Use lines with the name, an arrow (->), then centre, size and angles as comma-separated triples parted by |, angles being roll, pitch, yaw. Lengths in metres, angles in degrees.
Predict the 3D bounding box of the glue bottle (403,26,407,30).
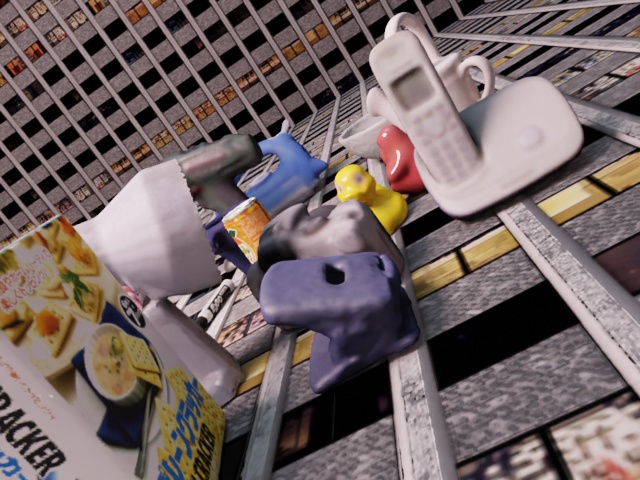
glue bottle -> 0.166, -0.232, 0.828 | 0.037, 0.173, 0.078 | -27, 17, 23

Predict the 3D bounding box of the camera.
camera -> 0.005, 0.002, 0.581 | 0.143, 0.101, 0.137 | -26, 17, 28

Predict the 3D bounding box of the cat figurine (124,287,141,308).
cat figurine -> -0.338, 0.094, 0.971 | 0.067, 0.118, 0.127 | -36, 16, -8

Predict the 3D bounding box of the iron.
iron -> -0.118, -0.108, 1.093 | 0.258, 0.141, 0.118 | -35, 15, -3

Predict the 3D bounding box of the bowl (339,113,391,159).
bowl -> 0.120, -0.185, 0.969 | 0.167, 0.075, 0.167 | -31, 15, 10

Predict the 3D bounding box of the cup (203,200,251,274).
cup -> -0.116, 0.008, 0.823 | 0.091, 0.095, 0.118 | -26, 17, 27

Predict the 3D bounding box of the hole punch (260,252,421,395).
hole punch -> 0.015, 0.045, 0.447 | 0.101, 0.091, 0.108 | -31, 16, 9

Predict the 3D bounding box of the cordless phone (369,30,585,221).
cordless phone -> 0.140, -0.125, 0.532 | 0.147, 0.185, 0.094 | -30, 16, 13

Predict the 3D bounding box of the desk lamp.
desk lamp -> -0.159, 0.061, 0.520 | 0.203, 0.214, 0.117 | -37, 16, -10

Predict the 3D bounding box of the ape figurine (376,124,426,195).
ape figurine -> 0.104, -0.104, 0.718 | 0.078, 0.092, 0.076 | -44, 18, -32

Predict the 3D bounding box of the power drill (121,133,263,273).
power drill -> -0.172, -0.058, 0.923 | 0.229, 0.209, 0.075 | -32, 16, 6

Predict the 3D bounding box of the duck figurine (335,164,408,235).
duck figurine -> 0.052, -0.051, 0.675 | 0.077, 0.086, 0.104 | -27, 17, 24

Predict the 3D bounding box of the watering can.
watering can -> 0.135, -0.193, 0.733 | 0.172, 0.194, 0.101 | -26, 17, 27
